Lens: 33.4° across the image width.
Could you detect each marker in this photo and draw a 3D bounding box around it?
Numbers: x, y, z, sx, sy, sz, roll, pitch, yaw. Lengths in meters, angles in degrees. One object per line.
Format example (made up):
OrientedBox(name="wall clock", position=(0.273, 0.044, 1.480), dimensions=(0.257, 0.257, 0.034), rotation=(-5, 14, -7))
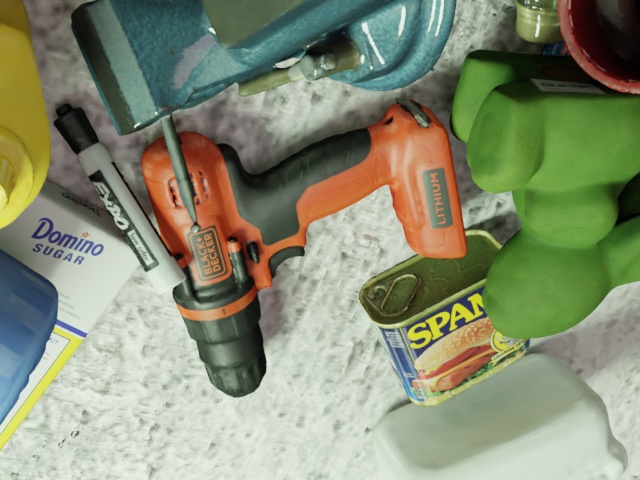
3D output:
OrientedBox(name="marker", position=(-0.116, -0.025, 0.613), dimensions=(0.020, 0.020, 0.121), rotation=(-31, 95, -2))

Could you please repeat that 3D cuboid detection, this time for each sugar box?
OrientedBox(name="sugar box", position=(-0.193, 0.048, 0.636), dimensions=(0.093, 0.048, 0.176), rotation=(33, 98, -30))

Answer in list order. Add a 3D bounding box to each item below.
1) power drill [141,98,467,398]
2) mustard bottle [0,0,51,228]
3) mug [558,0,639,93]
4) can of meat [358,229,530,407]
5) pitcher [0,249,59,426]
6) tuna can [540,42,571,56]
OrientedBox(name="power drill", position=(-0.004, 0.001, 0.670), dimensions=(0.187, 0.057, 0.184), rotation=(-18, 120, -10))
OrientedBox(name="mustard bottle", position=(-0.161, -0.058, 0.505), dimensions=(0.058, 0.192, 0.096), rotation=(10, 112, -24))
OrientedBox(name="mug", position=(0.197, -0.136, 0.576), dimensions=(0.117, 0.081, 0.093), rotation=(-28, 87, 39))
OrientedBox(name="can of meat", position=(0.088, 0.055, 0.733), dimensions=(0.102, 0.057, 0.084), rotation=(-27, 124, -5))
OrientedBox(name="pitcher", position=(-0.263, 0.016, 0.526), dimensions=(0.242, 0.149, 0.145), rotation=(33, 85, -20))
OrientedBox(name="tuna can", position=(0.184, -0.107, 0.696), dimensions=(0.086, 0.034, 0.086), rotation=(-8, 119, -16))
